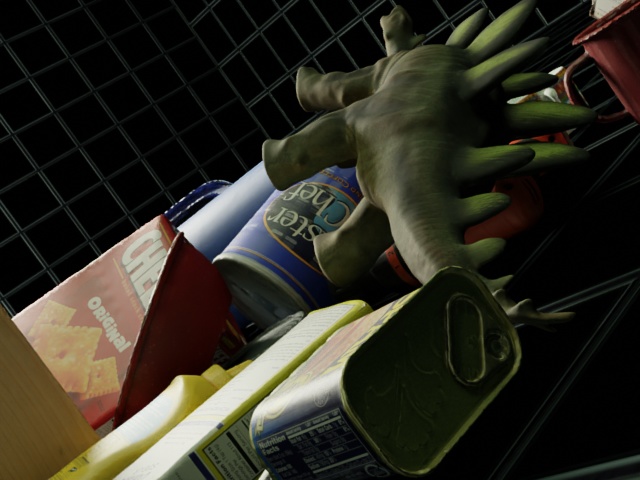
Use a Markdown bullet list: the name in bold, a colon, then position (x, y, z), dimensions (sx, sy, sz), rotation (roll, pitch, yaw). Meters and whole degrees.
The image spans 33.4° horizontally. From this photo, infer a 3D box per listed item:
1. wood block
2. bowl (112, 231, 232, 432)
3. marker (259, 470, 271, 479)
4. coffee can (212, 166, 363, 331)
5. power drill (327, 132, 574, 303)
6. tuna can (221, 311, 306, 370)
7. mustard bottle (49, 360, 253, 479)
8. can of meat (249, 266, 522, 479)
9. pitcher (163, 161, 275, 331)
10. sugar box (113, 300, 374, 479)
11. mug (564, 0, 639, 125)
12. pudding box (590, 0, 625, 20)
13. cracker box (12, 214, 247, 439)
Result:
- **wood block**: position (-0.234, 0.127, 0.753), dimensions (0.090, 0.206, 0.090), rotation (-38, 6, -33)
- **bowl**: position (-0.107, 0.078, 0.814), dimensions (0.162, 0.055, 0.162), rotation (-163, 91, -86)
- **marker**: position (-0.020, 0.117, 0.513), dimensions (0.020, 0.020, 0.121), rotation (-33, 6, 26)
- **coffee can**: position (-0.006, 0.001, 0.868), dimensions (0.140, 0.102, 0.103), rotation (-51, 11, -24)
- **power drill**: position (0.106, -0.026, 0.808), dimensions (0.185, 0.057, 0.187), rotation (-26, 12, 37)
- **tuna can**: position (-0.037, 0.091, 0.782), dimensions (0.086, 0.034, 0.086), rotation (-35, 5, 3)
- **mustard bottle**: position (-0.114, 0.141, 0.683), dimensions (0.191, 0.058, 0.096), rotation (-37, 6, -19)
- **can of meat**: position (0.027, 0.066, 0.472), dimensions (0.101, 0.057, 0.084), rotation (-39, 4, -40)
- **pitcher**: position (-0.092, 0.012, 1.081), dimensions (0.243, 0.149, 0.145), rotation (-40, 6, 22)
- **sugar box**: position (-0.040, 0.106, 0.612), dimensions (0.176, 0.048, 0.093), rotation (-41, 7, -22)
- **mug**: position (0.235, -0.130, 0.774), dimensions (0.117, 0.081, 0.093), rotation (-34, 5, 13)
- **pudding box**: position (0.286, -0.188, 0.843), dimensions (0.089, 0.114, 0.039), rotation (-38, -34, -30)
- **cracker box**: position (-0.186, 0.100, 0.953), dimensions (0.214, 0.164, 0.072), rotation (-35, -40, 2)
